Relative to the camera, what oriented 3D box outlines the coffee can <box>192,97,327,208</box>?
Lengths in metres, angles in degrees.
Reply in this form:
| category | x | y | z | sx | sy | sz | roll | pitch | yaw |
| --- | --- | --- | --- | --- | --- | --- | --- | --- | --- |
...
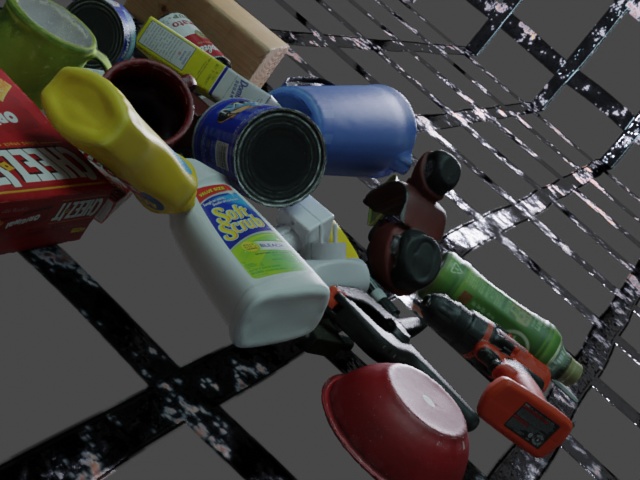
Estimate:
| category | x | y | z | sx | sy | sz | roll | pitch | yaw |
| --- | --- | --- | --- | --- | --- | --- | --- | --- | --- |
| coffee can | -0.067 | -0.095 | 1.135 | 0.102 | 0.103 | 0.140 | 27 | -1 | -26 |

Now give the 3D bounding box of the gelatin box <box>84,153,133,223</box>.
| category | x | y | z | sx | sy | sz | roll | pitch | yaw |
| --- | --- | --- | --- | --- | --- | --- | --- | --- | --- |
| gelatin box | -0.219 | -0.062 | 0.988 | 0.089 | 0.030 | 0.073 | 37 | 21 | -4 |

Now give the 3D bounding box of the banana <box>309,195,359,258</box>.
| category | x | y | z | sx | sy | sz | roll | pitch | yaw |
| --- | --- | --- | --- | --- | --- | --- | --- | --- | --- |
| banana | 0.001 | 0.000 | 1.207 | 0.069 | 0.037 | 0.198 | 4 | 40 | -52 |

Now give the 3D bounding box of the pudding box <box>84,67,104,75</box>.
| category | x | y | z | sx | sy | sz | roll | pitch | yaw |
| --- | --- | --- | --- | --- | --- | --- | --- | --- | --- |
| pudding box | -0.228 | -0.142 | 1.129 | 0.090 | 0.039 | 0.113 | 45 | 20 | 18 |

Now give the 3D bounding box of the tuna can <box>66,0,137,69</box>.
| category | x | y | z | sx | sy | sz | roll | pitch | yaw |
| --- | --- | --- | --- | --- | --- | --- | --- | --- | --- |
| tuna can | -0.251 | -0.231 | 1.207 | 0.086 | 0.086 | 0.033 | 41 | 19 | 9 |

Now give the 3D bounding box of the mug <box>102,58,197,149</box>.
| category | x | y | z | sx | sy | sz | roll | pitch | yaw |
| --- | --- | --- | --- | --- | --- | --- | --- | --- | --- |
| mug | -0.168 | -0.122 | 1.033 | 0.093 | 0.082 | 0.117 | 47 | 62 | 1 |

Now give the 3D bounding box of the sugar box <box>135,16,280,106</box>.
| category | x | y | z | sx | sy | sz | roll | pitch | yaw |
| --- | --- | --- | --- | --- | --- | --- | --- | --- | --- |
| sugar box | -0.131 | -0.193 | 1.269 | 0.176 | 0.048 | 0.093 | 36 | 1 | 9 |

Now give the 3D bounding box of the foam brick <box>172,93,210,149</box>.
| category | x | y | z | sx | sy | sz | roll | pitch | yaw |
| --- | --- | --- | --- | --- | --- | --- | --- | --- | --- |
| foam brick | -0.169 | -0.148 | 1.216 | 0.078 | 0.051 | 0.053 | 42 | 20 | 11 |

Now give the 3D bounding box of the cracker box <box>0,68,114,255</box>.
| category | x | y | z | sx | sy | sz | roll | pitch | yaw |
| --- | --- | --- | --- | --- | --- | --- | --- | --- | --- |
| cracker box | -0.293 | -0.086 | 0.859 | 0.214 | 0.072 | 0.164 | 44 | 22 | 13 |

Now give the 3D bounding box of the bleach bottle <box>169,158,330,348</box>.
| category | x | y | z | sx | sy | sz | roll | pitch | yaw |
| --- | --- | --- | --- | --- | --- | --- | --- | --- | --- |
| bleach bottle | -0.098 | -0.005 | 1.020 | 0.102 | 0.068 | 0.251 | -6 | 41 | -40 |

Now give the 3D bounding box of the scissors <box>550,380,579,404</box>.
| category | x | y | z | sx | sy | sz | roll | pitch | yaw |
| --- | --- | --- | --- | --- | --- | --- | --- | --- | --- |
| scissors | 0.259 | 0.129 | 1.385 | 0.202 | 0.016 | 0.096 | 40 | 21 | 6 |

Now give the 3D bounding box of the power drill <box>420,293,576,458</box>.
| category | x | y | z | sx | sy | sz | roll | pitch | yaw |
| --- | --- | --- | --- | --- | --- | --- | --- | --- | --- |
| power drill | 0.195 | 0.144 | 1.173 | 0.184 | 0.057 | 0.187 | 34 | 17 | -14 |

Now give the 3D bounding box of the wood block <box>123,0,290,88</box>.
| category | x | y | z | sx | sy | sz | roll | pitch | yaw |
| --- | --- | --- | --- | --- | --- | --- | --- | --- | --- |
| wood block | -0.157 | -0.296 | 1.486 | 0.206 | 0.091 | 0.090 | 40 | 21 | 5 |

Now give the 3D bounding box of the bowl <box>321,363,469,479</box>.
| category | x | y | z | sx | sy | sz | roll | pitch | yaw |
| --- | --- | --- | --- | --- | --- | --- | --- | --- | --- |
| bowl | 0.081 | 0.164 | 0.973 | 0.162 | 0.055 | 0.162 | 33 | 22 | -15 |

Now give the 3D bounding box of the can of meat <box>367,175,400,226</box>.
| category | x | y | z | sx | sy | sz | roll | pitch | yaw |
| --- | --- | --- | --- | --- | --- | --- | --- | --- | --- |
| can of meat | 0.114 | -0.030 | 1.424 | 0.084 | 0.057 | 0.102 | 36 | 21 | -10 |

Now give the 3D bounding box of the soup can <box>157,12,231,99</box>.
| category | x | y | z | sx | sy | sz | roll | pitch | yaw |
| --- | --- | --- | --- | --- | --- | --- | --- | --- | --- |
| soup can | -0.171 | -0.239 | 1.378 | 0.102 | 0.069 | 0.068 | 48 | 23 | 26 |

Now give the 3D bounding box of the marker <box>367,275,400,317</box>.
| category | x | y | z | sx | sy | sz | roll | pitch | yaw |
| --- | --- | --- | --- | --- | --- | --- | --- | --- | --- |
| marker | 0.053 | 0.048 | 1.214 | 0.020 | 0.020 | 0.121 | 11 | 34 | -50 |

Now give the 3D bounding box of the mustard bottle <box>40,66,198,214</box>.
| category | x | y | z | sx | sy | sz | roll | pitch | yaw |
| --- | --- | --- | --- | --- | --- | --- | --- | --- | --- |
| mustard bottle | -0.156 | -0.071 | 0.918 | 0.096 | 0.058 | 0.191 | 36 | -6 | 30 |

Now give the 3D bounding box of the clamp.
| category | x | y | z | sx | sy | sz | roll | pitch | yaw |
| --- | --- | --- | --- | --- | --- | --- | --- | --- | --- |
| clamp | 0.071 | 0.097 | 1.092 | 0.209 | 0.036 | 0.164 | 38 | 16 | -30 |

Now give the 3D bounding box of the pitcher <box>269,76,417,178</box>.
| category | x | y | z | sx | sy | sz | roll | pitch | yaw |
| --- | --- | --- | --- | --- | --- | --- | --- | --- | --- |
| pitcher | 0.011 | -0.152 | 1.417 | 0.149 | 0.145 | 0.242 | 1 | 4 | 32 |
